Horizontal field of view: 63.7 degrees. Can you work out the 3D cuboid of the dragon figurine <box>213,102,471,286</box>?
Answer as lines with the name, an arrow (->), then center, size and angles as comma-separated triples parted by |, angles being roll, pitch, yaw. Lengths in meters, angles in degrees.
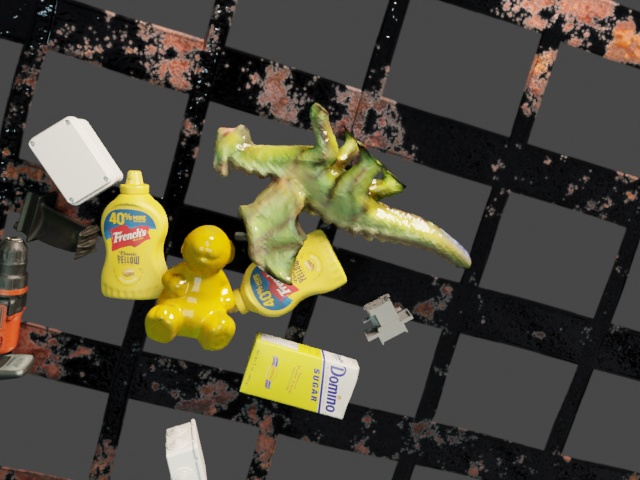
dragon figurine -> 0.002, -0.038, 0.761 | 0.242, 0.411, 0.122 | -44, 176, 6
